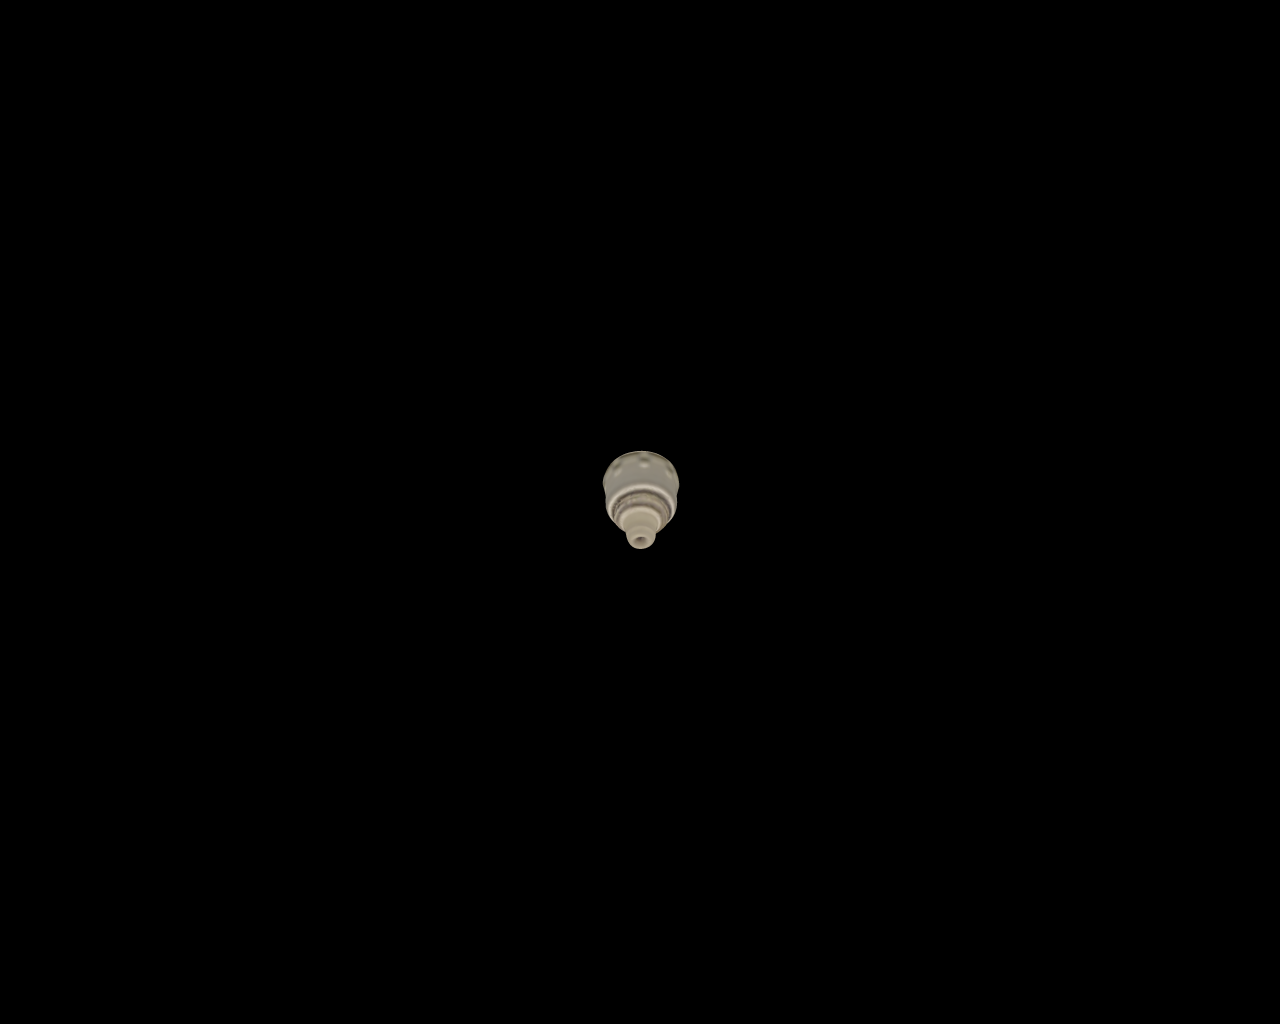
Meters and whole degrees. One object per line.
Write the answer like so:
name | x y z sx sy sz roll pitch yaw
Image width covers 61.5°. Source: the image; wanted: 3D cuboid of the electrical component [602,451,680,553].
electrical component | 0.001 -0.003 0.650 0.048 0.048 0.062 0 43 0
